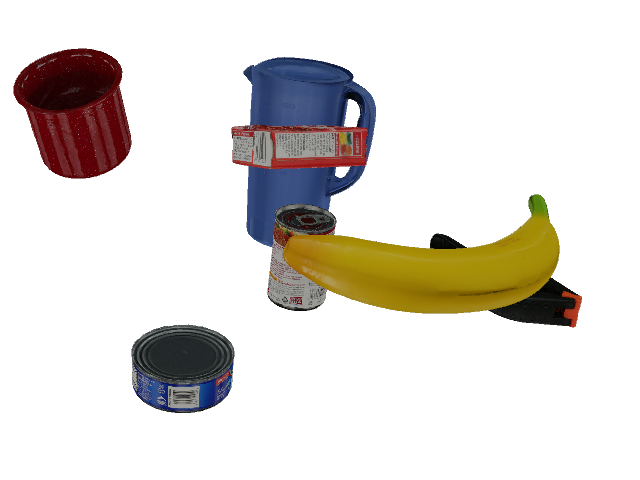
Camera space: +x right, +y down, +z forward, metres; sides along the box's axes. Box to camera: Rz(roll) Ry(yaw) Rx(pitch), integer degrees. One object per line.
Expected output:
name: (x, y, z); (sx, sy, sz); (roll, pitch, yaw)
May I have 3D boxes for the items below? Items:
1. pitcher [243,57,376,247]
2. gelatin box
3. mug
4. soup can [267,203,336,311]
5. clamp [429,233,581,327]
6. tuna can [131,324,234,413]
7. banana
pitcher: (-0.026, -0.113, 1.417); (0.144, 0.243, 0.149); (-3, 24, -22)
gelatin box: (-0.017, -0.069, 0.770); (0.073, 0.030, 0.089); (-3, 8, -22)
mug: (-0.216, -0.117, 0.945); (0.093, 0.081, 0.117); (-14, 45, -8)
soup can: (-0.022, 0.019, 1.190); (0.068, 0.102, 0.068); (6, 27, -3)
clamp: (0.154, 0.035, 0.974); (0.171, 0.039, 0.120); (16, 30, 15)
tuna can: (-0.115, 0.107, 0.896); (0.086, 0.034, 0.086); (4, 27, -2)
banana: (0.074, 0.014, 0.619); (0.197, 0.037, 0.070); (-8, 39, -33)
